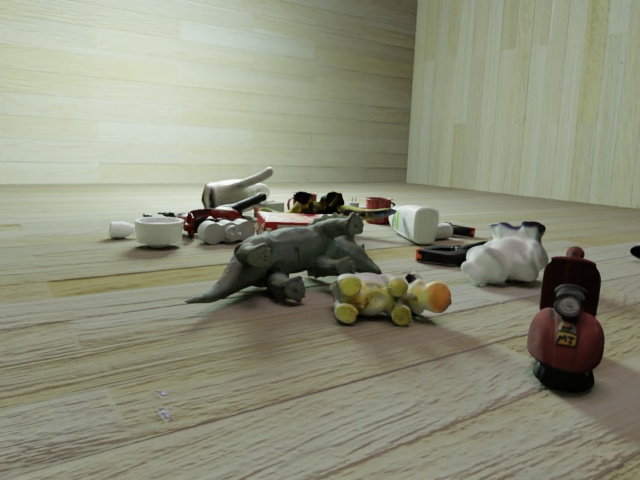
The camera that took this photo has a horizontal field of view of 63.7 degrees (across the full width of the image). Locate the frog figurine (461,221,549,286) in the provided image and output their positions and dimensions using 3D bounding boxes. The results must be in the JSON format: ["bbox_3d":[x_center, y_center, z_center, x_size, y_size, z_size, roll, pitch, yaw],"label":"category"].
[{"bbox_3d":[0.350,0.045,0.984,0.138,0.120,0.162,20,55,40],"label":"frog figurine"}]

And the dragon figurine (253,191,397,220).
[{"bbox_3d":[0.005,-0.076,1.513,0.410,0.122,0.243,2,1,-2],"label":"dragon figurine"}]

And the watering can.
[{"bbox_3d":[-0.268,-0.156,1.661,0.225,0.105,0.342,-6,-16,-16],"label":"watering can"}]
